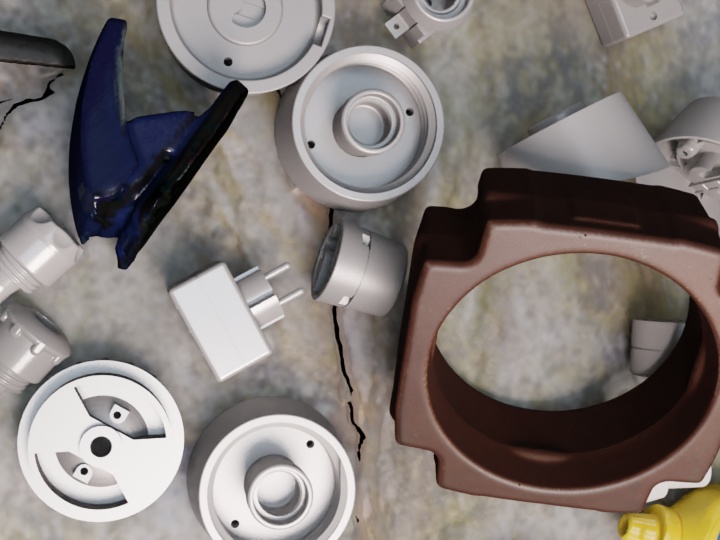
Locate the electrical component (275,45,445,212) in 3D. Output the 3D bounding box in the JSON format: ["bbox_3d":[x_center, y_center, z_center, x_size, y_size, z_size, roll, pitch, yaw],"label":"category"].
[{"bbox_3d":[0.002,-0.092,0.692,0.108,0.060,0.108,0,91,-12],"label":"electrical component"}]

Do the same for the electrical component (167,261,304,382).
[{"bbox_3d":[-0.074,0.023,0.685,0.077,0.047,0.065,-29,97,-10],"label":"electrical component"}]

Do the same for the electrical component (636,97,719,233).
[{"bbox_3d":[0.244,-0.067,0.727,0.099,0.099,0.064,41,77,-10],"label":"electrical component"}]

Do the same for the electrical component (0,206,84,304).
[{"bbox_3d":[-0.205,-0.005,0.659,0.062,0.043,0.043,-44,99,-6],"label":"electrical component"}]

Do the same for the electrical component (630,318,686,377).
[{"bbox_3d":[0.257,0.038,0.752,0.138,0.052,0.073,2,91,-11],"label":"electrical component"}]

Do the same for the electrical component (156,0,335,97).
[{"bbox_3d":[-0.074,-0.160,0.674,0.108,0.060,0.108,0,91,-12],"label":"electrical component"}]

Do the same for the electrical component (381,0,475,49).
[{"bbox_3d":[0.047,-0.177,0.702,0.066,0.055,0.048,-39,98,-8],"label":"electrical component"}]

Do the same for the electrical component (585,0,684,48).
[{"bbox_3d":[0.187,-0.193,0.720,0.047,0.077,0.065,-24,96,-10],"label":"electrical component"}]

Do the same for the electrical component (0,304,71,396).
[{"bbox_3d":[-0.213,0.055,0.659,0.048,0.048,0.062,42,89,-10],"label":"electrical component"}]

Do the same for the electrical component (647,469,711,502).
[{"bbox_3d":[0.209,0.135,0.748,0.055,0.045,0.045,-13,94,-11],"label":"electrical component"}]

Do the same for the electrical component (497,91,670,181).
[{"bbox_3d":[0.143,-0.073,0.704,0.099,0.099,0.064,-27,90,-10],"label":"electrical component"}]

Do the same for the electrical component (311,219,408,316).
[{"bbox_3d":[0.000,0.000,0.698,0.047,0.055,0.055,18,87,-15],"label":"electrical component"}]

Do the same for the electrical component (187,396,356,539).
[{"bbox_3d":[-0.054,0.138,0.685,0.108,0.060,0.108,0,91,-12],"label":"electrical component"}]
